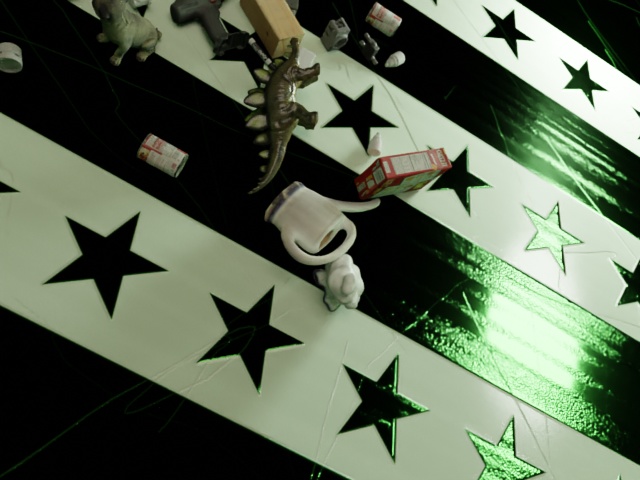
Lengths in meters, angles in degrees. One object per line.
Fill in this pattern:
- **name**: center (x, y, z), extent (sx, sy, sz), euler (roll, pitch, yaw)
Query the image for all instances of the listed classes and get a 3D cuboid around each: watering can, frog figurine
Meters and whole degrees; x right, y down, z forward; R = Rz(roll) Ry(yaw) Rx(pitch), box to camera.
- **watering can**: center (0.004, -0.066, 1.315), extent (0.225, 0.101, 0.354), euler (36, 44, 9)
- **frog figurine**: center (0.062, 0.097, 1.246), extent (0.123, 0.157, 0.140), euler (4, 69, -22)
